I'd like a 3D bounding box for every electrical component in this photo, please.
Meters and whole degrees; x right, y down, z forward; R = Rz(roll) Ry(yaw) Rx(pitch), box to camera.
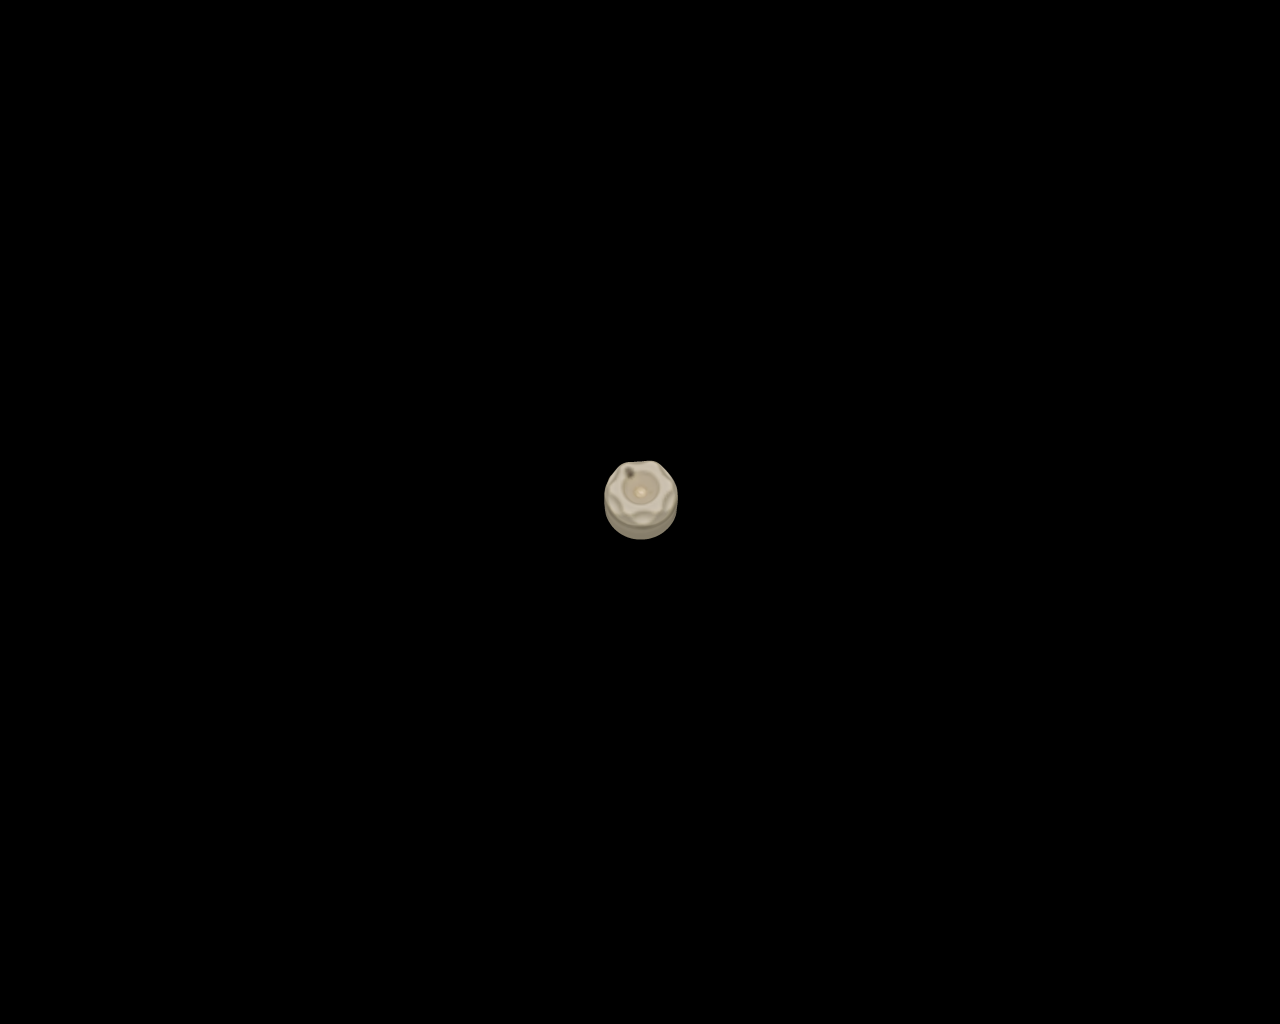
[{"bbox_3d":[0.001,-0.003,0.650,0.043,0.043,0.062,0,-24,0],"label":"electrical component"}]
